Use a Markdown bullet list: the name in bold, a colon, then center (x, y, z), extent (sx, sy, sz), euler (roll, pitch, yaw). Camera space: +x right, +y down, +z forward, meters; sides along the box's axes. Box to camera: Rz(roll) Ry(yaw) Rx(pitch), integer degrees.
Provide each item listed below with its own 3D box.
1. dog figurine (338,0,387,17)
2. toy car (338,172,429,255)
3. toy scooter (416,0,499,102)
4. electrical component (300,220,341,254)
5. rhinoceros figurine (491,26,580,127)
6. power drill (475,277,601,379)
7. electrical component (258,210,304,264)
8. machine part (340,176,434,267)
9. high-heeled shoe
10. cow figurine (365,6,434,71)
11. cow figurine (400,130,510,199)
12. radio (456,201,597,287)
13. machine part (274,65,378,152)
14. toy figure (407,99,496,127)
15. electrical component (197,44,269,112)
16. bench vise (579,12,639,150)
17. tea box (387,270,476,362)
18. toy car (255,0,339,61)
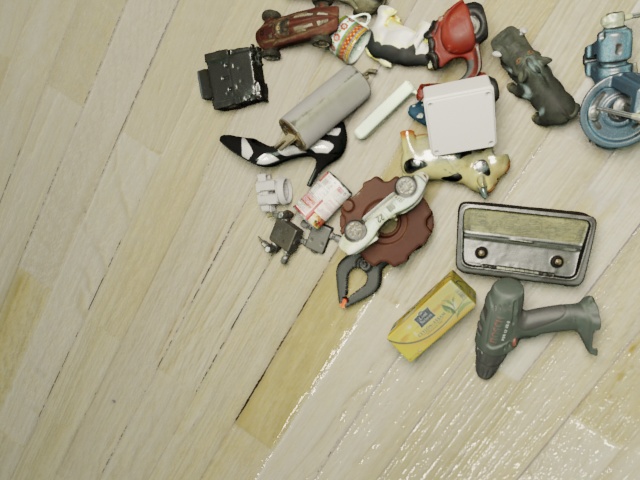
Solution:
- **dog figurine**: center (0.012, -0.467, 0.994), extent (0.190, 0.121, 0.172), euler (48, 143, -14)
- **toy car**: center (0.115, -0.047, 0.954), extent (0.202, 0.073, 0.056), euler (-41, 82, 8)
- **toy scooter**: center (0.222, -0.301, 0.911), extent (0.135, 0.075, 0.183), euler (-12, 105, 12)
- **electrical component**: center (-0.002, -0.003, 1.102), extent (0.094, 0.021, 0.063), euler (22, 104, 11)
- **rhinoceros figurine**: center (0.360, -0.274, 0.913), extent (0.073, 0.112, 0.190), euler (-37, 96, 20)
- **power drill**: center (0.390, 0.168, 0.981), extent (0.207, 0.086, 0.231), euler (0, 124, 16)
- **electrical component**: center (-0.081, -0.011, 1.103), extent (0.078, 0.045, 0.102), euler (42, 114, 33)
- **machine part**: center (0.125, -0.035, 1.018), extent (0.179, 0.056, 0.179), euler (0, 92, 10)
- **high-heeled shoe**: center (-0.073, -0.205, 1.065), extent (0.249, 0.086, 0.145), euler (25, 97, 9)
- **cow figurine**: center (0.169, -0.348, 0.974), extent (0.167, 0.068, 0.098), euler (27, 104, 10)
- **cow figurine**: center (0.245, -0.139, 0.980), extent (0.195, 0.085, 0.127), euler (1, 93, 13)
- **radio**: center (0.362, 0.005, 0.975), extent (0.230, 0.073, 0.131), euler (7, 101, 14)
- **machine part**: center (0.010, -0.245, 0.998), extent (0.243, 0.079, 0.079), euler (-43, 86, -10)
- **toy figure**: center (0.238, -0.233, 0.977), extent (0.155, 0.064, 0.057), euler (-4, 111, 15)
- **electrical component**: center (-0.178, -0.322, 1.082), extent (0.134, 0.058, 0.114), euler (-9, 94, 16)
- **bench vise**: center (0.473, -0.235, 0.831), extent (0.129, 0.241, 0.223), euler (6, 116, 11)
- **tea box**: center (0.215, 0.143, 1.027), extent (0.068, 0.098, 0.169), euler (46, 109, 5)
- **toy car**: center (-0.047, -0.395, 1.001), extent (0.202, 0.053, 0.089), euler (6, 92, 43)
